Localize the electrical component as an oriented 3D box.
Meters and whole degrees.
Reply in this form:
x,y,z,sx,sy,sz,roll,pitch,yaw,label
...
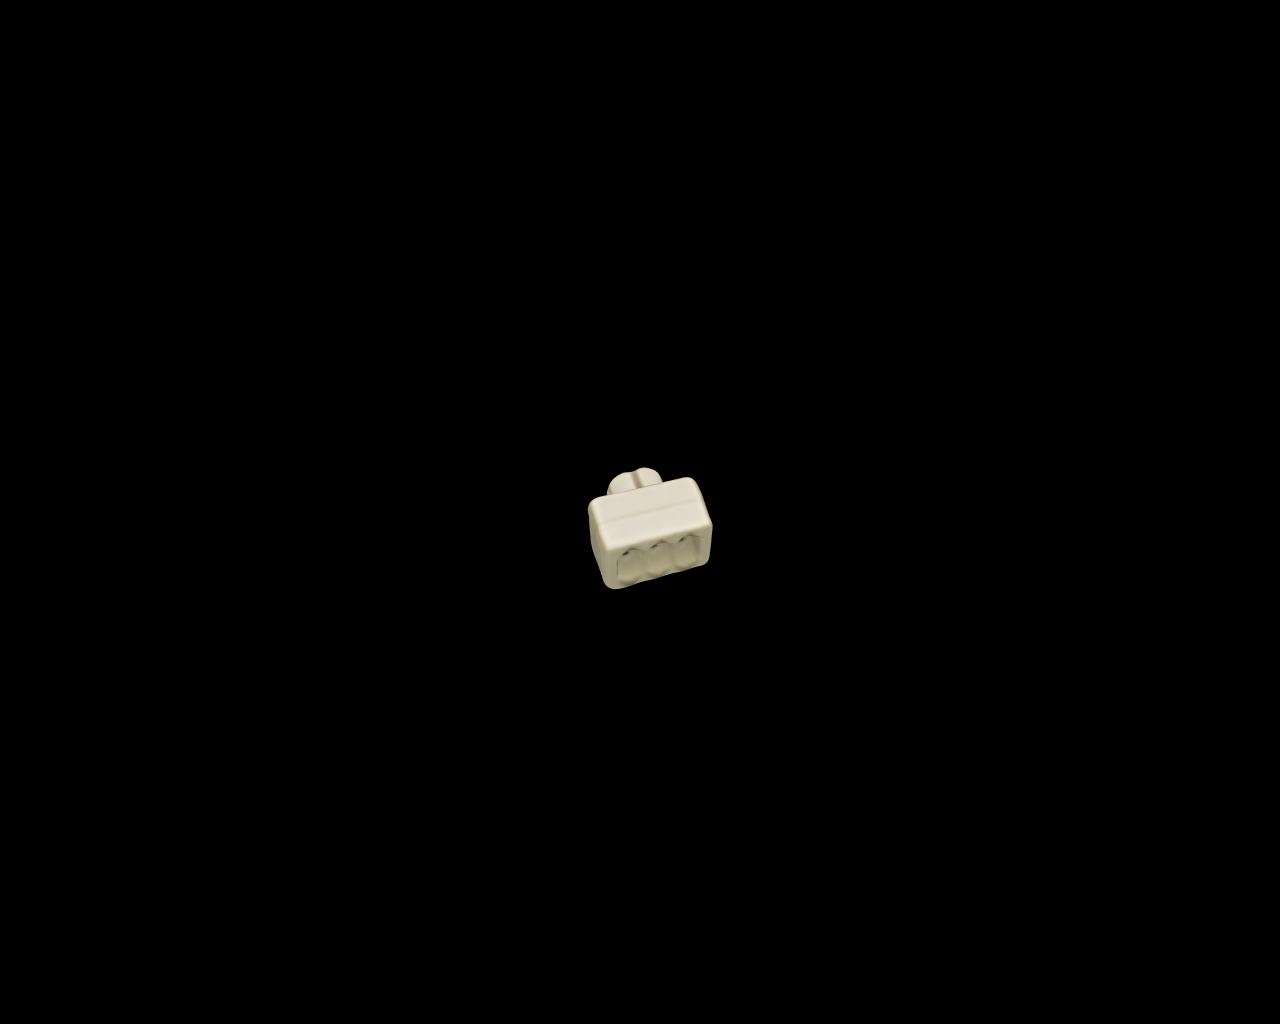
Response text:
x,y,z,sx,sy,sz,roll,pitch,yaw,label
0.001,-0.003,0.650,0.066,0.077,0.047,-14,-32,-9,electrical component
